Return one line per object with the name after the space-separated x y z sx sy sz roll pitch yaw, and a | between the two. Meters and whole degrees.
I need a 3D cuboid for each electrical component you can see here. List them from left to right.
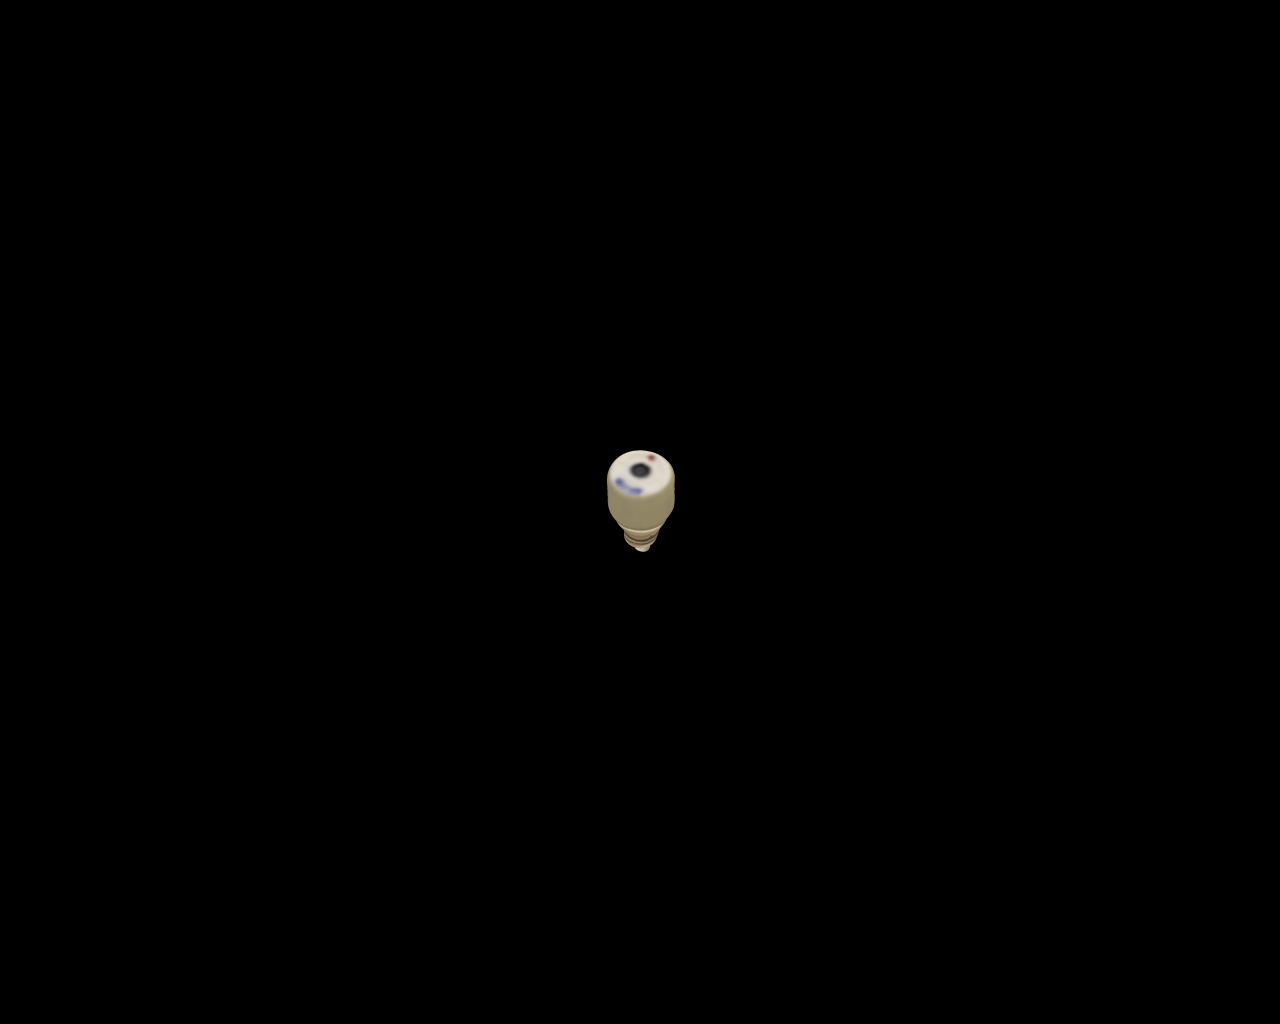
0.001 -0.003 0.650 0.040 0.040 0.078 0 -40 0 | electrical component
